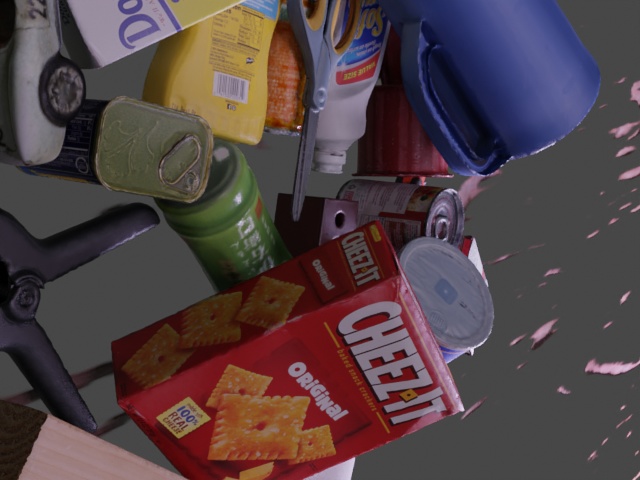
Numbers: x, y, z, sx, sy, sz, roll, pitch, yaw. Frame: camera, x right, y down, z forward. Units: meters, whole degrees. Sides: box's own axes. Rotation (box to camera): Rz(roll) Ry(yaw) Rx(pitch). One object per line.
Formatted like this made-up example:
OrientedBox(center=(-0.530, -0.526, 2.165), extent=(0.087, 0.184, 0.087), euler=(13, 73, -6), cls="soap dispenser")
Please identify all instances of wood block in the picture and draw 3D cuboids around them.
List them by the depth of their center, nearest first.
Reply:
OrientedBox(center=(-0.141, 0.184, 0.693), extent=(0.205, 0.090, 0.090), euler=(38, 65, -40), cls="wood block")

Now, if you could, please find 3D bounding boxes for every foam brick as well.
OrientedBox(center=(-0.006, 0.001, 0.909), extent=(0.052, 0.051, 0.078), euler=(3, 95, -55), cls="foam brick")

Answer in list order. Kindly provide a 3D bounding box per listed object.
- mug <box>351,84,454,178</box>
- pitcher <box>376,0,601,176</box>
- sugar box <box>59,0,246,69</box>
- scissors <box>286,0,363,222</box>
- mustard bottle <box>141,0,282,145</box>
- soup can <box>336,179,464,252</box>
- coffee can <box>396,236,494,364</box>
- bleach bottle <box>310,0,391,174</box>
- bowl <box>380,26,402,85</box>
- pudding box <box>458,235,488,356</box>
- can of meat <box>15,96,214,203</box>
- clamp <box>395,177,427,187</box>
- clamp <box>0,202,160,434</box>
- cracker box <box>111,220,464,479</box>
OrientedBox(center=(0.079, -0.099, 0.983), extent=(0.117, 0.093, 0.081), euler=(-9, 100, -71), cls="mug")
OrientedBox(center=(0.116, -0.178, 0.856), extent=(0.242, 0.145, 0.149), euler=(47, 18, -38), cls="pitcher")
OrientedBox(center=(-0.094, -0.186, 0.689), extent=(0.176, 0.048, 0.093), euler=(-33, 114, -27), cls="sugar box")
OrientedBox(center=(-0.012, -0.124, 0.804), extent=(0.096, 0.016, 0.201), euler=(37, 66, -52), cls="scissors")
OrientedBox(center=(-0.071, -0.170, 0.770), extent=(0.096, 0.058, 0.191), euler=(9, 90, -45), cls="mustard bottle")
OrientedBox(center=(0.070, -0.018, 0.968), extent=(0.068, 0.102, 0.068), euler=(-17, 111, -53), cls="soup can")
OrientedBox(center=(0.065, 0.074, 0.921), extent=(0.102, 0.141, 0.103), euler=(21, 51, -27), cls="coffee can")
OrientedBox(center=(0.023, -0.182, 0.901), extent=(0.102, 0.068, 0.251), euler=(-5, 104, -51), cls="bleach bottle")
OrientedBox(center=(0.122, -0.187, 1.047), extent=(0.161, 0.055, 0.162), euler=(-16, 110, -52), cls="bowl")
OrientedBox(center=(0.144, 0.058, 1.123), extent=(0.113, 0.039, 0.090), euler=(61, 41, -54), cls="pudding box")
OrientedBox(center=(-0.133, -0.060, 0.684), extent=(0.101, 0.084, 0.057), euler=(8, 91, -55), cls="can of meat")
OrientedBox(center=(0.087, 0.020, 1.060), extent=(0.120, 0.039, 0.171), euler=(7, 95, -66), cls="clamp")
OrientedBox(center=(-0.192, 0.043, 0.666), extent=(0.209, 0.036, 0.164), euler=(12, 88, -54), cls="clamp")
OrientedBox(center=(-0.020, 0.102, 0.784), extent=(0.072, 0.214, 0.164), euler=(-108, 172, -48), cls="cracker box")
